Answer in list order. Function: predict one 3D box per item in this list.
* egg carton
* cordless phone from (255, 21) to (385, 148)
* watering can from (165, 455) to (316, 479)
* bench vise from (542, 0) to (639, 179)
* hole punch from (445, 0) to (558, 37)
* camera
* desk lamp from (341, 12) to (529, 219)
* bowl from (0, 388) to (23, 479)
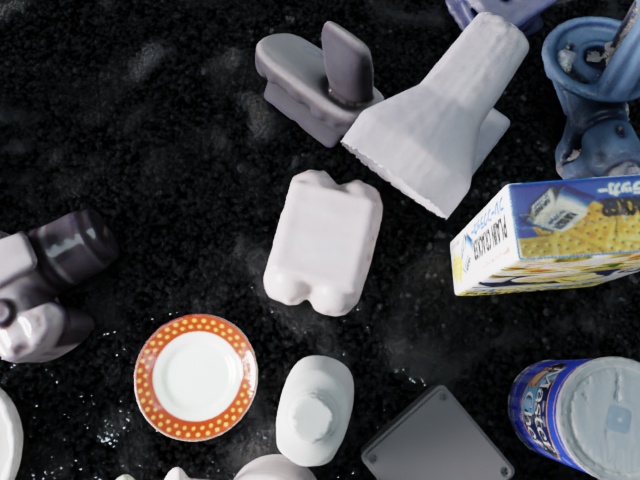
[{"bbox_3d":[0.006,0.002,0.612,0.107,0.069,0.150,13,78,3],"label":"egg carton"},{"bbox_3d":[-0.001,-0.189,0.596,0.147,0.185,0.094,34,80,8],"label":"cordless phone"},{"bbox_3d":[-0.055,0.251,0.493,0.173,0.194,0.101,2,77,1],"label":"watering can"},{"bbox_3d":[0.307,-0.160,0.571,0.121,0.220,0.207,-23,78,-5],"label":"bench vise"},{"bbox_3d":[0.212,-0.285,0.665,0.101,0.091,0.108,-28,79,-6],"label":"hole punch"},{"bbox_3d":[-0.279,0.035,0.590,0.137,0.101,0.143,-29,79,-6],"label":"camera"},{"bbox_3d":[0.117,-0.110,0.564,0.118,0.213,0.203,37,80,8],"label":"desk lamp"},{"bbox_3d":[-0.364,0.208,0.565,0.167,0.075,0.167,0,77,0],"label":"bowl"}]
